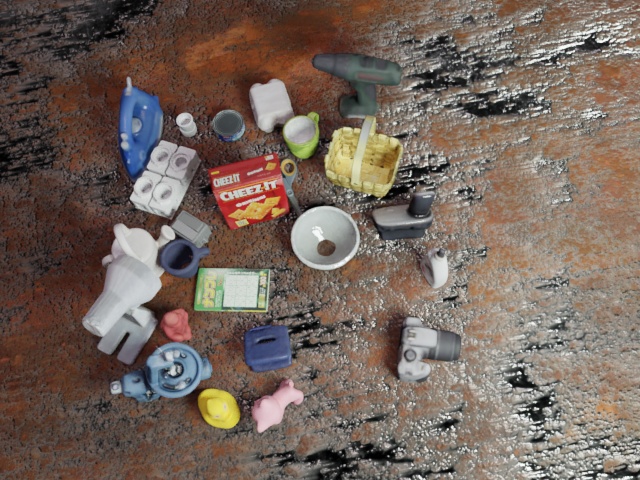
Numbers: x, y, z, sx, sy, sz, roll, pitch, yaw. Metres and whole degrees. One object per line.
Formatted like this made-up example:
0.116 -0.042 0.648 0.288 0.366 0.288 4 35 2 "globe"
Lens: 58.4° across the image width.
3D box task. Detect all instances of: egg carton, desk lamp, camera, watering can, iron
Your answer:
-0.134 -0.370 1.571 0.107 0.069 0.150 -17 68 -5 "egg carton"
-0.440 0.157 1.290 0.117 0.213 0.203 23 71 11 "desk lamp"
0.246 0.248 1.289 0.136 0.101 0.143 7 68 5 "camera"
-0.432 0.018 1.357 0.100 0.194 0.173 41 75 17 "watering can"
-0.495 -0.295 1.515 0.118 0.141 0.258 -2 68 1 "iron"

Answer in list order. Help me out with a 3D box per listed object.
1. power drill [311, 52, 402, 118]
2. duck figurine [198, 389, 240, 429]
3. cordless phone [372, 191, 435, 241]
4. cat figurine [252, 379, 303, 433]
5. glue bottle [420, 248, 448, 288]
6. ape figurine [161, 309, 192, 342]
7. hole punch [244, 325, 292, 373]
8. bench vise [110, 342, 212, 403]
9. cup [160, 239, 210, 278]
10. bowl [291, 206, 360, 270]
0.095 -0.409 1.503 0.229 0.208 0.075 1 68 3 "power drill"
-0.229 0.369 1.265 0.104 0.086 0.077 35 73 15 "duck figurine"
0.203 -0.075 1.376 0.147 0.185 0.094 -9 68 -1 "cordless phone"
-0.099 0.357 1.248 0.067 0.118 0.128 41 75 17 "cat figurine"
0.270 0.053 1.328 0.037 0.173 0.078 -28 69 -9 "glue bottle"
-0.339 0.194 1.337 0.076 0.092 0.078 19 70 10 "ape figurine"
-0.122 0.243 1.309 0.108 0.091 0.101 -10 68 -2 "hole punch"
-0.348 0.296 1.227 0.207 0.220 0.121 -33 70 -10 "bench vise"
-0.319 0.051 1.393 0.118 0.095 0.091 -16 68 -4 "cup"
0.013 0.005 1.410 0.167 0.075 0.167 -1 68 2 "bowl"
